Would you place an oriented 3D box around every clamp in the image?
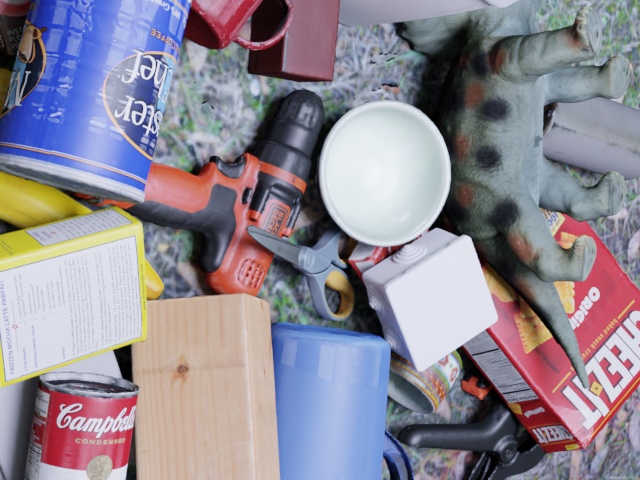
[{"bbox_3d":[0.166,0.197,1.038,0.209,0.036,0.164,-36,123,-19],"label":"clamp"},{"bbox_3d":[0.215,0.106,1.081,0.171,0.039,0.120,-17,107,-34],"label":"clamp"}]

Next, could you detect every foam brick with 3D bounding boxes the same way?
[{"bbox_3d":[-0.021,-0.170,0.869,0.051,0.053,0.078,2,95,-36],"label":"foam brick"}]

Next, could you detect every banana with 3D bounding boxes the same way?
[{"bbox_3d":[-0.195,-0.012,0.753,0.037,0.070,0.197,-44,132,18],"label":"banana"}]

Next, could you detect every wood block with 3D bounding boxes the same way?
[{"bbox_3d":[-0.082,0.148,0.787,0.091,0.090,0.206,-5,81,8],"label":"wood block"}]

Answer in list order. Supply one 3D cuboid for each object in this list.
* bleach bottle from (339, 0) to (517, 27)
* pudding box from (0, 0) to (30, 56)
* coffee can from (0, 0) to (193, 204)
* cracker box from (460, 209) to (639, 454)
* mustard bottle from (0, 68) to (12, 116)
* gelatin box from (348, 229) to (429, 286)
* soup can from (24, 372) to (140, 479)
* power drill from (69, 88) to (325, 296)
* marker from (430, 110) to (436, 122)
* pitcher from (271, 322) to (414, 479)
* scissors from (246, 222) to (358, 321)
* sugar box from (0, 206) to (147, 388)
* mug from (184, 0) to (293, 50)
[{"bbox_3d":[0.100,-0.223,0.826,0.068,0.251,0.102,30,77,-35],"label":"bleach bottle"},{"bbox_3d":[-0.186,-0.186,0.753,0.113,0.039,0.090,-23,108,-32],"label":"pudding box"},{"bbox_3d":[-0.150,-0.104,0.700,0.102,0.103,0.140,17,85,-36],"label":"coffee can"},{"bbox_3d":[0.217,0.069,1.018,0.164,0.072,0.213,-41,95,-26],"label":"cracker box"},{"bbox_3d":[-0.275,-0.100,0.686,0.191,0.058,0.096,3,85,-36],"label":"mustard bottle"},{"bbox_3d":[0.069,0.013,0.953,0.073,0.030,0.089,56,45,-28],"label":"gelatin box"},{"bbox_3d":[-0.163,0.145,0.720,0.068,0.069,0.102,8,91,-37],"label":"soup can"},{"bbox_3d":[-0.089,-0.062,0.828,0.187,0.057,0.184,27,80,-35],"label":"power drill"},{"bbox_3d":[0.100,-0.091,0.987,0.020,0.020,0.121,42,71,-32],"label":"marker"},{"bbox_3d":[0.000,0.195,0.883,0.149,0.145,0.243,16,82,-72],"label":"pitcher"},{"bbox_3d":[-0.006,0.001,0.877,0.201,0.016,0.096,55,48,-54],"label":"scissors"},{"bbox_3d":[-0.199,0.044,0.692,0.175,0.048,0.093,-15,118,-32],"label":"sugar box"},{"bbox_3d":[-0.073,-0.191,0.803,0.117,0.093,0.081,39,77,-21],"label":"mug"}]
